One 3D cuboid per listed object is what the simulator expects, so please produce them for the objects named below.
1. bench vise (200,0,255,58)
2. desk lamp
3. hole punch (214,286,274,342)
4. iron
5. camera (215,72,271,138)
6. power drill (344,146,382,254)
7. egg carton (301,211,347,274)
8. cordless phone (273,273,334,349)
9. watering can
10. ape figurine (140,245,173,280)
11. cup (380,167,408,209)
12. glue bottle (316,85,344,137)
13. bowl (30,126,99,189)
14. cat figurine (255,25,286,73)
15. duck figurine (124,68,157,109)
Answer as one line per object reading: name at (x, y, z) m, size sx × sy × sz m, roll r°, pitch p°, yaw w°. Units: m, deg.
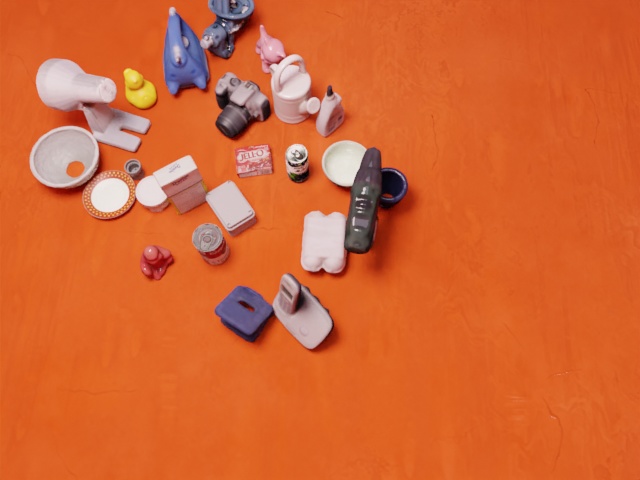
bench vise at (-0.239, -0.593, 1.481) m, size 0.121 × 0.220 × 0.207 m, roll 8°, pitch 70°, yaw 4°
desk lamp at (-0.546, -0.334, 1.390) m, size 0.203 × 0.213 × 0.118 m, roll 17°, pitch 71°, yaw 7°
hole punch at (-0.167, 0.156, 1.268) m, size 0.108 × 0.091 × 0.101 m, roll 31°, pitch 73°, yaw 12°
iron at (-0.368, -0.517, 1.495) m, size 0.118 × 0.141 × 0.258 m, roll -12°, pitch 70°, yaw -4°
camera at (-0.216, -0.339, 1.449) m, size 0.143 × 0.101 × 0.137 m, roll 33°, pitch 73°, yaw 12°
power drill at (0.096, -0.065, 1.286) m, size 0.075 × 0.208 × 0.230 m, roll 9°, pitch 70°, yaw 4°
egg carton at (0.012, 0.005, 1.335) m, size 0.107 × 0.069 × 0.150 m, roll 2°, pitch 69°, yaw 2°
cordless phone at (-0.037, 0.147, 1.220) m, size 0.147 × 0.185 × 0.094 m, roll 43°, pitch 76°, yaw 15°
watering can at (-0.064, -0.377, 1.412) m, size 0.172 × 0.194 × 0.101 m, roll 27°, pitch 72°, yaw 10°
ape figurine at (-0.380, 0.041, 1.313) m, size 0.078 × 0.092 × 0.076 m, roll -22°, pitch 71°, yaw -7°
cup at (0.148, -0.108, 1.362) m, size 0.118 × 0.095 × 0.091 m, roll -25°, pitch 71°, yaw -8°
glue bottle at (0.025, -0.325, 1.403) m, size 0.078 × 0.173 × 0.037 m, roll -42°, pitch 74°, yaw -14°
bowl at (-0.616, -0.192, 1.412) m, size 0.167 × 0.075 × 0.167 m, roll 0°, pitch 69°, yaw 1°
cat figurine at (-0.131, -0.505, 1.501) m, size 0.067 × 0.118 × 0.127 m, roll -20°, pitch 70°, yaw -7°
duck figurine at (-0.472, -0.398, 1.481) m, size 0.077 × 0.086 × 0.104 m, roll -34°, pitch 73°, yaw -11°
